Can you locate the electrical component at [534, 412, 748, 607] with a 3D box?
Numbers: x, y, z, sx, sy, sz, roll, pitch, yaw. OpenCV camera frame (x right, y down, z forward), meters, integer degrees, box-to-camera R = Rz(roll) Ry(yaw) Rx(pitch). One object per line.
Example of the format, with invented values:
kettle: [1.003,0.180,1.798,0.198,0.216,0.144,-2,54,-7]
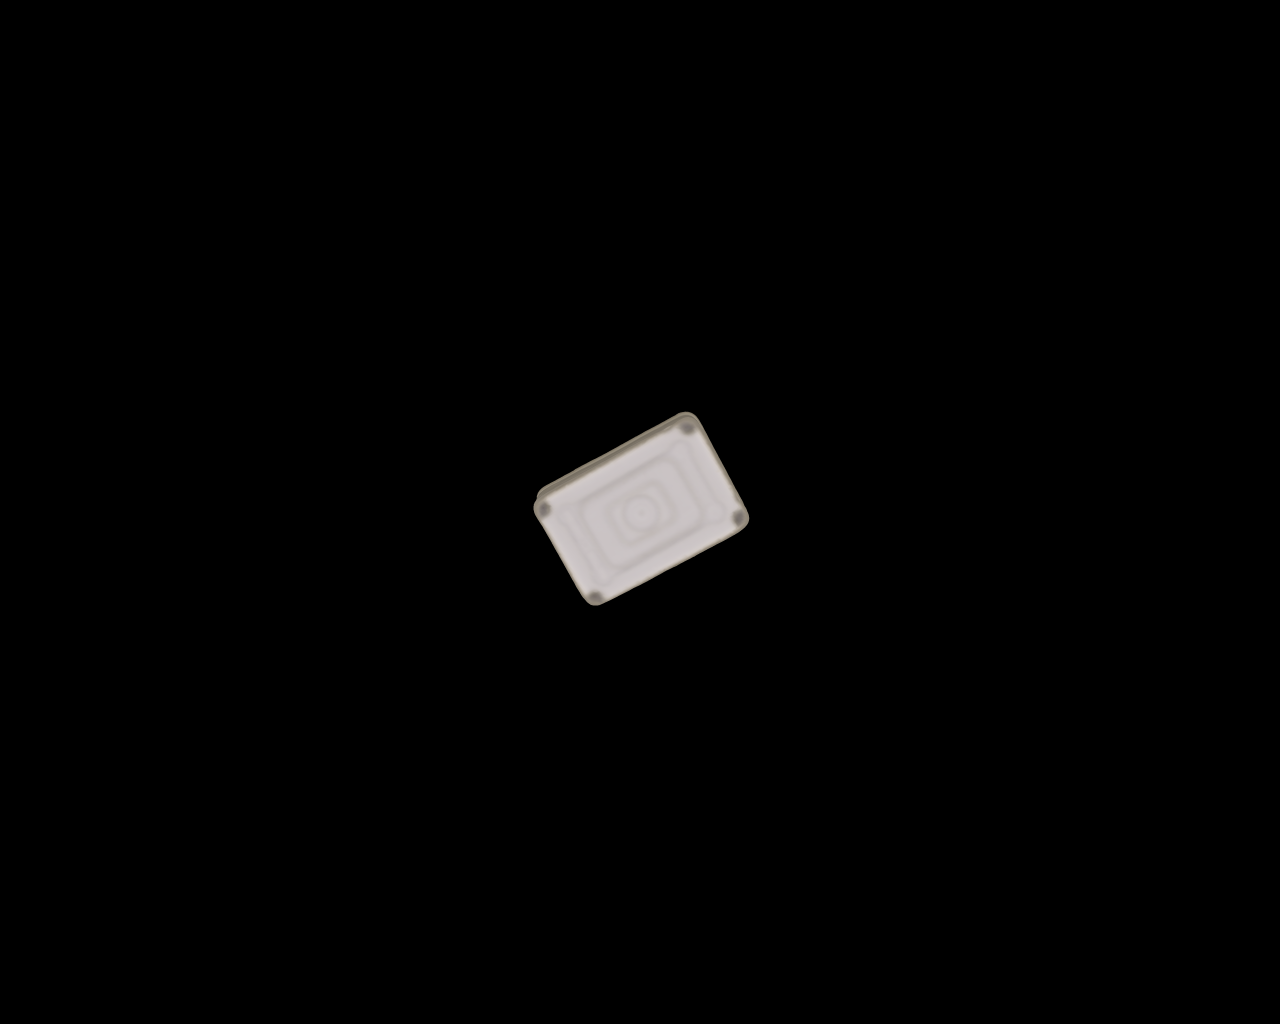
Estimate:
electrical component: [0.001,-0.003,0.650,0.113,0.078,0.057,-28,7,4]
